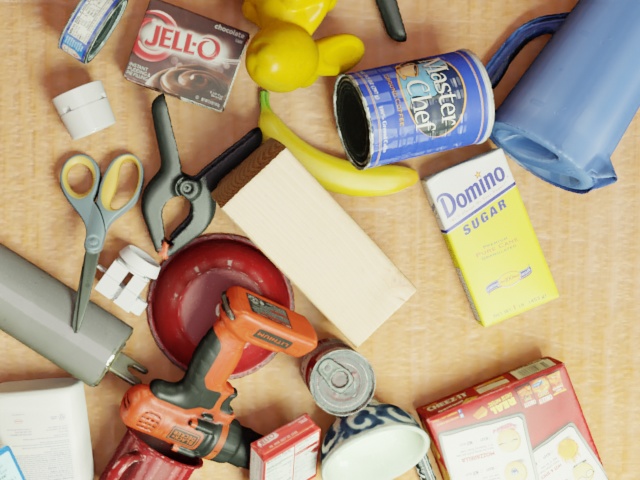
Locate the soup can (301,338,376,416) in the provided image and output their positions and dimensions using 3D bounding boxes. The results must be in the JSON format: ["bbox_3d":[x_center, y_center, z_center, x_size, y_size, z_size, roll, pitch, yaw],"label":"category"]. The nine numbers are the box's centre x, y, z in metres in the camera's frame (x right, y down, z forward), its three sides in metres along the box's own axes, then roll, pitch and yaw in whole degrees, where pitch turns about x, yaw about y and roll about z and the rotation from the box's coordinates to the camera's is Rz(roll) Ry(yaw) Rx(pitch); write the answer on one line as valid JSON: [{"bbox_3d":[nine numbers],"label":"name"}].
[{"bbox_3d":[0.017,0.143,1.130,0.068,0.102,0.068,0,92,-7],"label":"soup can"}]

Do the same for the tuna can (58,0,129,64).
[{"bbox_3d":[-0.233,-0.225,1.100,0.033,0.086,0.086,33,88,-8],"label":"tuna can"}]

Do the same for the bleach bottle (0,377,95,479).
[{"bbox_3d":[-0.287,0.275,1.122,0.102,0.068,0.251,-4,95,-1],"label":"bleach bottle"}]

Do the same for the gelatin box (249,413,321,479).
[{"bbox_3d":[-0.038,0.232,1.128,0.073,0.089,0.030,-25,50,-28],"label":"gelatin box"}]

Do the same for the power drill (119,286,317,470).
[{"bbox_3d":[-0.086,0.150,1.099,0.184,0.057,0.188,27,109,-30],"label":"power drill"}]

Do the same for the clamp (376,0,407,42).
[{"bbox_3d":[0.068,-0.342,1.154,0.210,0.036,0.164,43,87,-6],"label":"clamp"}]

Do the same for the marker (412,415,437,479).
[{"bbox_3d":[0.116,0.254,1.186,0.020,0.020,0.121,-22,94,-5],"label":"marker"}]

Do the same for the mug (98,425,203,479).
[{"bbox_3d":[-0.186,0.245,1.108,0.093,0.117,0.081,32,93,20],"label":"mug"}]

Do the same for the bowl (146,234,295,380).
[{"bbox_3d":[-0.105,0.074,1.138,0.162,0.055,0.162,0,91,-6],"label":"bowl"}]

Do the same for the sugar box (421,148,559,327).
[{"bbox_3d":[0.186,-0.003,1.172,0.093,0.048,0.176,-23,96,-2],"label":"sugar box"}]

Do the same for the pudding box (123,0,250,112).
[{"bbox_3d":[-0.142,-0.195,1.134,0.113,0.039,0.090,19,89,-7],"label":"pudding box"}]

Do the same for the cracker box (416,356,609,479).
[{"bbox_3d":[0.221,0.256,1.172,0.164,0.072,0.214,-22,95,-4],"label":"cracker box"}]

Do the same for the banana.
[{"bbox_3d":[0.009,-0.088,1.155,0.197,0.037,0.069,28,90,-6],"label":"banana"}]

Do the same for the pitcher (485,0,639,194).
[{"bbox_3d":[0.285,-0.185,1.146,0.149,0.145,0.243,36,84,-19],"label":"pitcher"}]

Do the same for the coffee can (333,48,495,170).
[{"bbox_3d":[0.097,-0.137,1.119,0.140,0.103,0.103,-14,93,-16],"label":"coffee can"}]

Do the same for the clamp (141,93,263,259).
[{"bbox_3d":[-0.149,-0.067,1.126,0.120,0.039,0.171,28,95,-10],"label":"clamp"}]

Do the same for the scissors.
[{"bbox_3d":[-0.250,-0.009,1.108,0.096,0.016,0.201,22,68,4],"label":"scissors"}]

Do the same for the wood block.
[{"bbox_3d":[-0.007,0.001,1.109,0.091,0.090,0.206,-44,108,-1],"label":"wood block"}]
